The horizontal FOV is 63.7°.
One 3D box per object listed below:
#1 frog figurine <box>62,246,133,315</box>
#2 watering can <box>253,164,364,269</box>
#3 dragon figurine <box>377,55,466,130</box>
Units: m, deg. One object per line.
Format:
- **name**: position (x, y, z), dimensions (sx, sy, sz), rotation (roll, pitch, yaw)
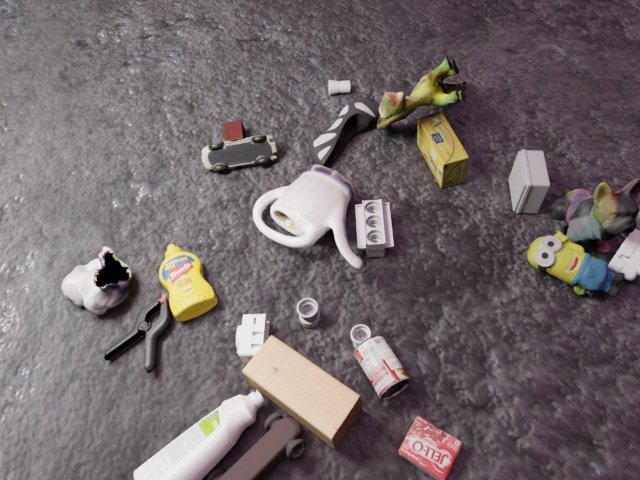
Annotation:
- **frog figurine**: position (-0.504, 0.106, 1.157), dimensions (0.157, 0.122, 0.140), rotation (-35, 59, 26)
- **watering can**: position (0.004, -0.060, 1.183), dimensions (0.350, 0.101, 0.228), rotation (23, 60, 33)
- **dragon figurine**: position (0.253, -0.360, 1.337), dimensions (0.241, 0.413, 0.122), rotation (-23, 91, 24)
